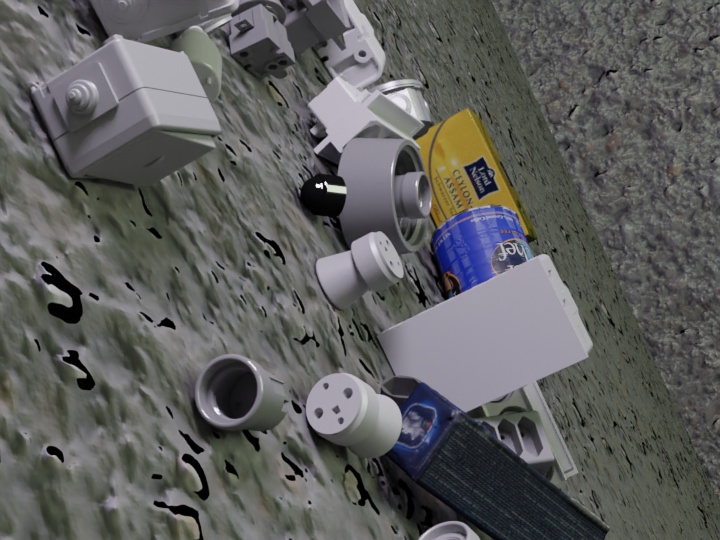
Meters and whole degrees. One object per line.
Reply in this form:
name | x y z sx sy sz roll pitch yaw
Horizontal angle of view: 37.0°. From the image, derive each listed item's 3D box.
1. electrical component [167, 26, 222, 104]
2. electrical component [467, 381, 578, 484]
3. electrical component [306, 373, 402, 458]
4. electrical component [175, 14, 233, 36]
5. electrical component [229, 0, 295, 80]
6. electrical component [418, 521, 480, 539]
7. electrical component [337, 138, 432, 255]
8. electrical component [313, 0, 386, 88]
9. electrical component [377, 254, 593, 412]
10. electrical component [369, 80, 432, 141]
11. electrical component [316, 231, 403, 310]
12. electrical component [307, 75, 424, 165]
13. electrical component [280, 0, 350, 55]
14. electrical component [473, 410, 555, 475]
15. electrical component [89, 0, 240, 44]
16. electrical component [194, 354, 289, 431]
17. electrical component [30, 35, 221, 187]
electrical component | -0.116 -0.144 0.745 0.040 0.040 0.078 49 22 -37
electrical component | 0.135 0.145 0.985 0.063 0.079 0.121 114 -47 -74
electrical component | -0.004 0.096 0.707 0.055 0.045 0.045 39 29 -52
electrical component | -0.125 -0.199 0.791 0.055 0.045 0.045 60 18 -12
electrical component | -0.085 -0.200 0.910 0.066 0.048 0.055 36 39 -55
electrical component | 0.067 0.208 0.744 0.066 0.048 0.055 -75 143 -65
electrical component | 0.028 -0.064 0.940 0.108 0.060 0.108 -2 90 -68
electrical component | -0.015 -0.245 1.155 0.095 0.054 0.059 57 18 -19
electrical component | 0.105 0.059 0.892 0.089 0.150 0.062 64 18 4
electrical component | 0.035 -0.164 1.139 0.080 0.080 0.051 12 58 -68
electrical component | 0.000 0.000 0.839 0.045 0.055 0.045 53 20 -29
electrical component | 0.003 -0.135 1.019 0.063 0.079 0.121 52 13 19
electrical component | -0.056 -0.274 1.067 0.078 0.063 0.121 45 25 -44
electrical component | 0.108 0.160 0.898 0.075 0.083 0.047 104 -23 -52
electrical component | -0.125 -0.192 0.694 0.099 0.100 0.048 -92 163 -53
electrical component | -0.063 0.069 0.589 0.040 0.040 0.046 69 12 20
electrical component | -0.127 -0.083 0.587 0.061 0.062 0.096 64 18 4
